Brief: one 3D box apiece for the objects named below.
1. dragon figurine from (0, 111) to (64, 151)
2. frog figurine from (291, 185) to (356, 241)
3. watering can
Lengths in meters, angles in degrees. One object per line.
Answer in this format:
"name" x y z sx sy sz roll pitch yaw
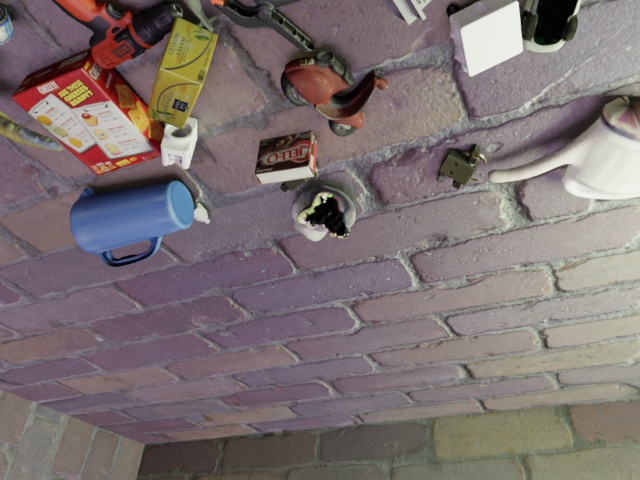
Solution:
"dragon figurine" -0.669 -0.247 0.910 0.406 0.124 0.242 34 161 -26
"frog figurine" 0.003 -0.057 1.137 0.137 0.123 0.159 0 -179 -9
"watering can" 0.502 -0.155 0.930 0.348 0.106 0.219 4 142 -1
